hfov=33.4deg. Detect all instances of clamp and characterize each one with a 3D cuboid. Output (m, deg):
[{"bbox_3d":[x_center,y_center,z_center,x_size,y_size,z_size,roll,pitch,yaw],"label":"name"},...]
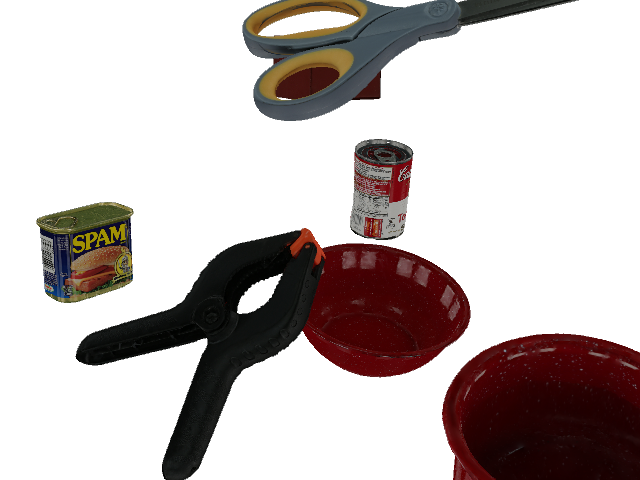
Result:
[{"bbox_3d":[-0.061,0.065,0.663,0.171,0.120,0.039,-36,-26,2],"label":"clamp"}]

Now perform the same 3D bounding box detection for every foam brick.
[{"bbox_3d":[0.006,-0.144,0.890,0.078,0.051,0.053,-8,16,-37],"label":"foam brick"}]

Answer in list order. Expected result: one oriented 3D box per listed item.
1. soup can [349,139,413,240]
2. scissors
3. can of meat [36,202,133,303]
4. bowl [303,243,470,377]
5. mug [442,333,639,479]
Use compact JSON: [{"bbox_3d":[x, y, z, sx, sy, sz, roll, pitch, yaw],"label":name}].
[{"bbox_3d":[0.070,-0.059,1.257,0.068,0.102,0.068,3,28,-2],"label":"soup can"},{"bbox_3d":[0.050,-0.098,0.535,0.202,0.096,0.016,2,-37,21],"label":"scissors"},{"bbox_3d":[-0.250,0.012,1.147,0.058,0.084,0.101,18,25,40],"label":"can of meat"},{"bbox_3d":[0.046,0.069,0.928,0.162,0.055,0.162,6,32,-4],"label":"bowl"},{"bbox_3d":[0.102,0.096,0.393,0.117,0.081,0.093,5,36,9],"label":"mug"}]
